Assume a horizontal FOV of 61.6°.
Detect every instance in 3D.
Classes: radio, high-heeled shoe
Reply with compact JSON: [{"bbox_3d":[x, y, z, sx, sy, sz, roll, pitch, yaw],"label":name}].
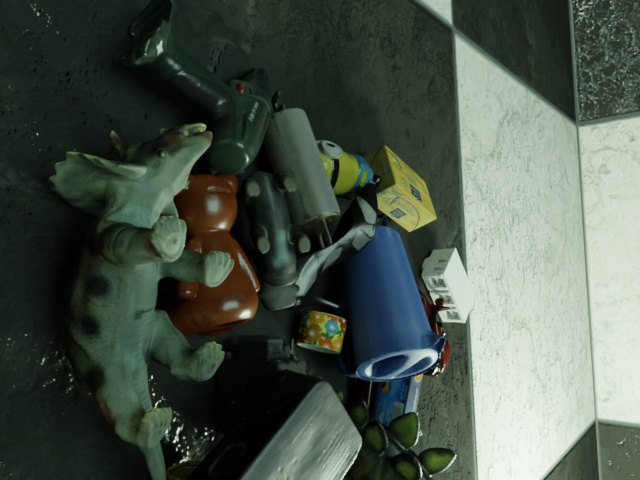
[{"bbox_3d":[-0.056,0.262,0.590,0.229,0.073,0.131,-45,121,-38],"label":"radio"},{"bbox_3d":[-0.002,-0.003,0.839,0.145,0.086,0.248,26,70,-21],"label":"high-heeled shoe"}]

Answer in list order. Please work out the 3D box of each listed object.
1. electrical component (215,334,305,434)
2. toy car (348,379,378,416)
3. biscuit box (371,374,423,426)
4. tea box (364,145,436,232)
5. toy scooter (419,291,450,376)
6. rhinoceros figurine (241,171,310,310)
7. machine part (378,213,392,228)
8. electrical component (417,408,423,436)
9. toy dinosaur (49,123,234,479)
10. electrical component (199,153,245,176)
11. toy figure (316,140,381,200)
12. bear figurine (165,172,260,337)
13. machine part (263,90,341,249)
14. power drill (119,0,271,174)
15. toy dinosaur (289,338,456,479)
[{"bbox_3d":[-0.080,0.192,0.703,0.058,0.115,0.134,9,80,-54],"label":"electrical component"},{"bbox_3d":[0.086,0.240,0.958,0.089,0.053,0.202,21,73,-55],"label":"toy car"},{"bbox_3d":[0.143,0.244,0.946,0.062,0.059,0.202,43,57,-53],"label":"biscuit box"},{"bbox_3d":[0.151,-0.096,1.042,0.169,0.068,0.098,30,40,-48],"label":"tea box"},{"bbox_3d":[0.238,0.188,1.142,0.135,0.075,0.183,-18,96,-52],"label":"toy scooter"},{"bbox_3d":[-0.068,0.001,0.725,0.073,0.112,0.190,-11,92,-26],"label":"rhinoceros figurine"},{"bbox_3d":[0.101,-0.012,1.017,0.139,0.039,0.084,2,90,-53],"label":"machine part"},{"bbox_3d":[0.149,0.339,1.020,0.045,0.078,0.102,-69,147,-65],"label":"electrical component"},{"bbox_3d":[-0.200,0.069,0.548,0.131,0.192,0.404,4,100,-58],"label":"toy dinosaur"},{"bbox_3d":[-0.142,-0.109,0.730,0.094,0.021,0.063,-17,100,-52],"label":"electrical component"},{"bbox_3d":[0.032,-0.109,0.906,0.180,0.082,0.089,19,73,-52],"label":"toy figure"},{"bbox_3d":[-0.149,0.016,0.658,0.120,0.132,0.196,-4,71,-53],"label":"bear figurine"},{"bbox_3d":[-0.031,-0.103,0.796,0.079,0.079,0.243,-12,79,-52],"label":"machine part"},{"bbox_3d":[-0.144,-0.205,0.684,0.207,0.086,0.232,46,32,-41],"label":"power drill"},{"bbox_3d":[0.094,0.346,0.844,0.471,0.198,0.105,41,35,-1],"label":"toy dinosaur"}]
